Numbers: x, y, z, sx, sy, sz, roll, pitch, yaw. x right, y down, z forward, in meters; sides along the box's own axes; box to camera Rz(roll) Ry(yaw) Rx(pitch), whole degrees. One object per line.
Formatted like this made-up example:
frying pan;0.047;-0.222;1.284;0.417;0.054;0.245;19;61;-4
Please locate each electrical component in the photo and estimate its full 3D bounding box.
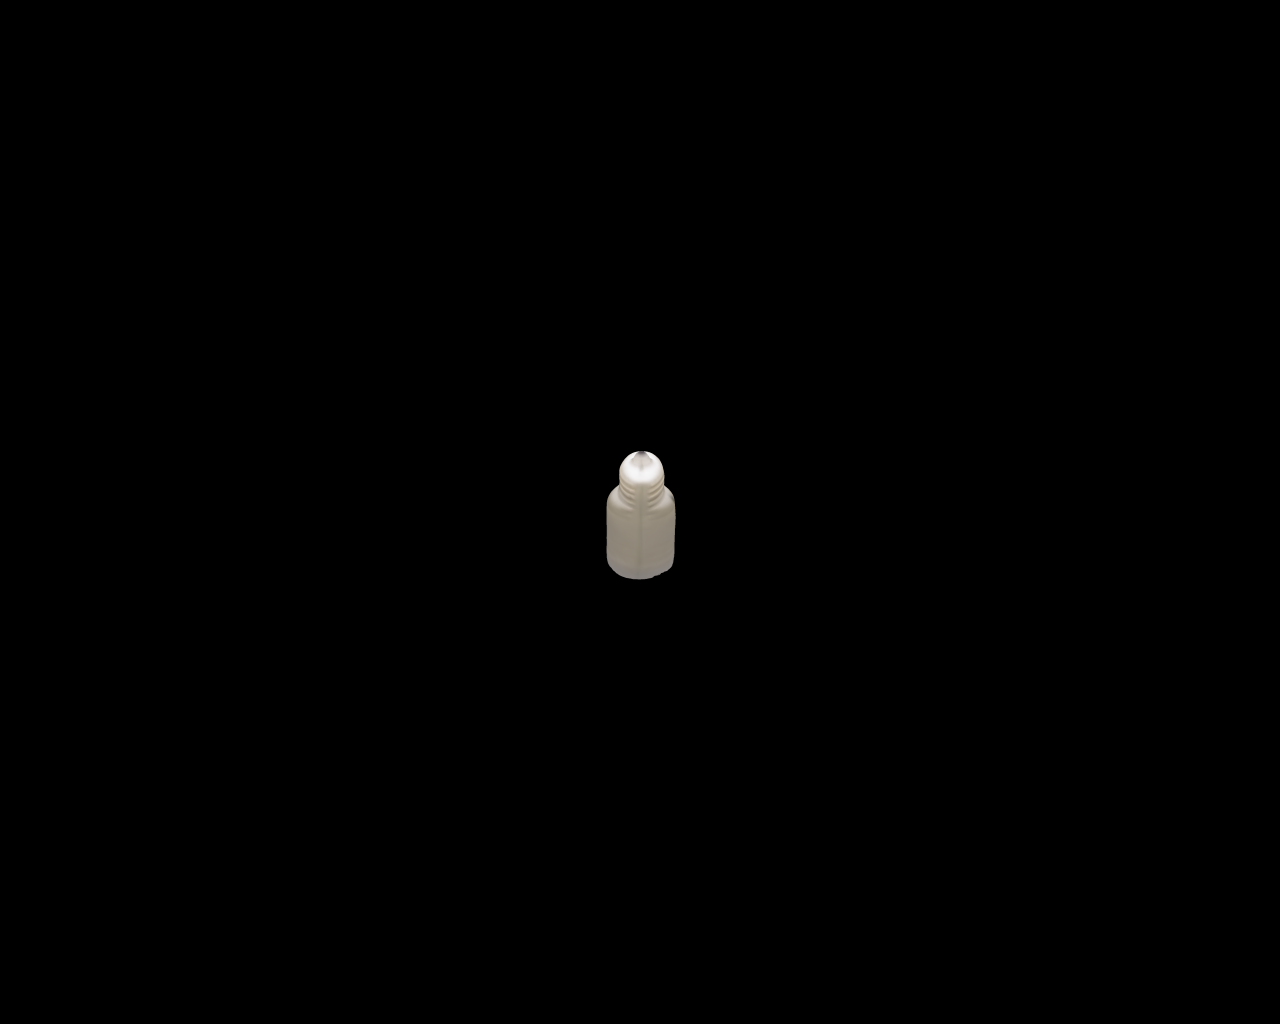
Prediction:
electrical component;0.001;-0.003;0.650;0.043;0.080;0.043;0;32;0
